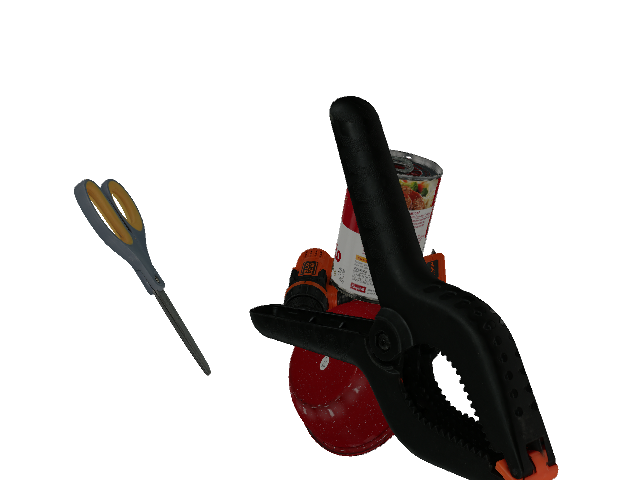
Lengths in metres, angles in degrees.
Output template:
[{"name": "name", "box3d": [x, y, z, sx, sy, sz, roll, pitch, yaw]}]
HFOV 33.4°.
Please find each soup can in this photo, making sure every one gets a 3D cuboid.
[{"name": "soup can", "box3d": [0.049, -0.011, 0.801, 0.068, 0.102, 0.068, 9, 20, -3]}]

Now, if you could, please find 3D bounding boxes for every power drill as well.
[{"name": "power drill", "box3d": [0.052, 0.063, 1.233, 0.188, 0.057, 0.184, 1, 28, 6]}]

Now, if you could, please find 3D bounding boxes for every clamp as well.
[{"name": "clamp", "box3d": [0.044, 0.037, 0.542, 0.036, 0.165, 0.210, -13, 42, -38]}]

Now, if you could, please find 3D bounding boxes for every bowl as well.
[{"name": "bowl", "box3d": [0.021, 0.123, 1.028, 0.162, 0.162, 0.055, 0, -19, 46]}]

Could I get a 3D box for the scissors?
[{"name": "scissors", "box3d": [-0.152, 0.023, 0.958, 0.016, 0.201, 0.096, -29, 21, 14]}]
